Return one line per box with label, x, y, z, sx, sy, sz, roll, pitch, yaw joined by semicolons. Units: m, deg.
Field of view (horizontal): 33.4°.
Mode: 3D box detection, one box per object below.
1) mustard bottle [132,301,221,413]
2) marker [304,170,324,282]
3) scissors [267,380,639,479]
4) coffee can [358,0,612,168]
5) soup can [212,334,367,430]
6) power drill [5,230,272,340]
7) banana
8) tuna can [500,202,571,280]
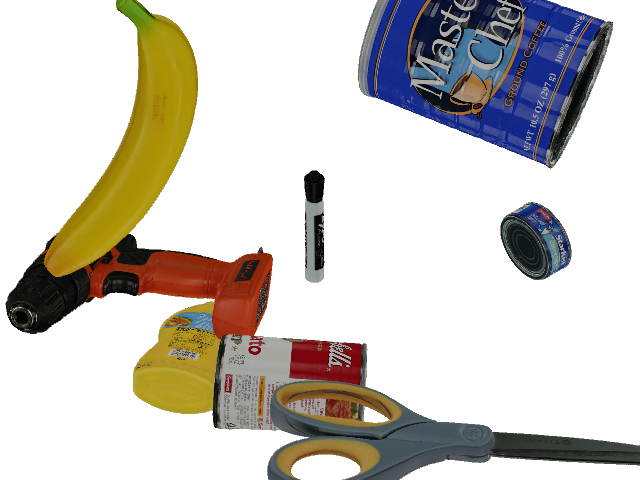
mustard bottle;-0.139;0.121;1.206;0.096;0.058;0.191;7;25;7
marker;-0.006;-0.013;0.999;0.020;0.121;0.020;0;37;0
scissors;0.062;0.108;0.520;0.202;0.016;0.096;10;30;20
coffee can;0.110;-0.122;0.719;0.140;0.103;0.102;24;7;15
soup can;-0.021;0.102;0.746;0.102;0.068;0.068;4;0;1
power drill;-0.141;0.038;0.867;0.187;0.057;0.184;12;23;5
banana;-0.118;-0.060;0.662;0.069;0.198;0.037;7;30;-27
tuna can;0.245;0.002;1.220;0.033;0.086;0.086;-28;10;-20
